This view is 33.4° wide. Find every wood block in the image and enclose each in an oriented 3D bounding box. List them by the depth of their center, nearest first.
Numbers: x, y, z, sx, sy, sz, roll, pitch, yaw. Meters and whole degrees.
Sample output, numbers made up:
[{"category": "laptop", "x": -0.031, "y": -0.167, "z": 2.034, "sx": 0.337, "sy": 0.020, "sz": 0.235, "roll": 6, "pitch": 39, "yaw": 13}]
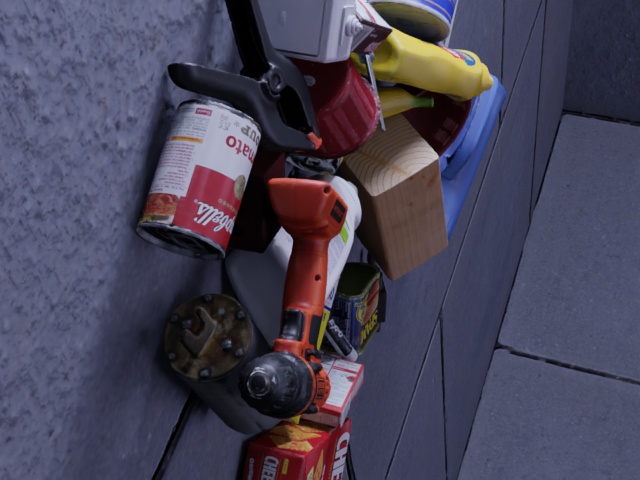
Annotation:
[{"category": "wood block", "x": 0.088, "y": -0.049, "z": 1.279, "sx": 0.090, "sy": 0.091, "sz": 0.206, "roll": -32, "pitch": 151, "yaw": -8}]

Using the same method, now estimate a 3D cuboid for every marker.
[{"category": "marker", "x": 0.011, "y": 0.103, "z": 1.244, "sx": 0.121, "sy": 0.020, "sz": 0.020, "roll": 57, "pitch": 44, "yaw": -39}]

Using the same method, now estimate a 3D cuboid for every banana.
[{"category": "banana", "x": 0.042, "y": -0.127, "z": 1.156, "sx": 0.197, "sy": 0.070, "sz": 0.037, "roll": -38, "pitch": 128, "yaw": -37}]

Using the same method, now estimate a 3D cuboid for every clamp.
[{"category": "clamp", "x": -0.055, "y": -0.119, "z": 0.835, "sx": 0.120, "sy": 0.039, "sz": 0.171, "roll": -57, "pitch": 131, "yaw": -30}]

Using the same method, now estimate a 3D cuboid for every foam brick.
[{"category": "foam brick", "x": -0.062, "y": -0.038, "z": 0.905, "sx": 0.051, "sy": 0.053, "sz": 0.078, "roll": -56, "pitch": 152, "yaw": -52}]

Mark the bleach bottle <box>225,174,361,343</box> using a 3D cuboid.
[{"category": "bleach bottle", "x": -0.007, "y": 0.001, "z": 1.061, "sx": 0.102, "sy": 0.068, "sz": 0.250, "roll": 61, "pitch": 27, "yaw": -11}]

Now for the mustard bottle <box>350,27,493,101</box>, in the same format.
[{"category": "mustard bottle", "x": 0.125, "y": -0.194, "z": 1.196, "sx": 0.191, "sy": 0.096, "sz": 0.058, "roll": 8, "pitch": 108, "yaw": -40}]

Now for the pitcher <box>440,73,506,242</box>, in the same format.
[{"category": "pitcher", "x": 0.163, "y": -0.118, "z": 1.462, "sx": 0.149, "sy": 0.145, "sz": 0.242, "roll": 47, "pitch": 59, "yaw": -60}]

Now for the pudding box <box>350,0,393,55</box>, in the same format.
[{"category": "pudding box", "x": 0.014, "y": -0.215, "z": 0.969, "sx": 0.039, "sy": 0.090, "sz": 0.113, "roll": -42, "pitch": 173, "yaw": 16}]

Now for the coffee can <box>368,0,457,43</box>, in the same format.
[{"category": "coffee can", "x": 0.112, "y": -0.308, "z": 1.207, "sx": 0.102, "sy": 0.103, "sz": 0.140, "roll": 46, "pitch": 58, "yaw": -70}]

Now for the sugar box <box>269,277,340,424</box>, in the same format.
[{"category": "sugar box", "x": -0.026, "y": 0.098, "z": 1.138, "sx": 0.093, "sy": 0.048, "sz": 0.176, "roll": 64, "pitch": 42, "yaw": -65}]

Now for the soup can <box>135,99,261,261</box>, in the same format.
[{"category": "soup can", "x": -0.089, "y": -0.044, "z": 0.788, "sx": 0.068, "sy": 0.068, "sz": 0.102, "roll": 58, "pitch": 46, "yaw": -67}]

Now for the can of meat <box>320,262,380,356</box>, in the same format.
[{"category": "can of meat", "x": 0.038, "y": 0.084, "z": 1.324, "sx": 0.102, "sy": 0.057, "sz": 0.084, "roll": -48, "pitch": 144, "yaw": -59}]

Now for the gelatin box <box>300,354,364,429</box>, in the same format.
[{"category": "gelatin box", "x": 0.004, "y": 0.173, "z": 1.244, "sx": 0.089, "sy": 0.073, "sz": 0.030, "roll": -59, "pitch": 156, "yaw": -50}]

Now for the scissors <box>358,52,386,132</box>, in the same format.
[{"category": "scissors", "x": 0.045, "y": -0.189, "z": 1.086, "sx": 0.096, "sy": 0.016, "sz": 0.202, "roll": 86, "pitch": -5, "yaw": -77}]

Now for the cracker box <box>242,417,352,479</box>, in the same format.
[{"category": "cracker box", "x": -0.031, "y": 0.292, "z": 1.213, "sx": 0.213, "sy": 0.072, "sz": 0.164, "roll": -5, "pitch": 107, "yaw": -74}]

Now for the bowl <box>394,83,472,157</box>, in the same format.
[{"category": "bowl", "x": 0.110, "y": -0.147, "z": 1.324, "sx": 0.162, "sy": 0.055, "sz": 0.162, "roll": -30, "pitch": 150, "yaw": -20}]

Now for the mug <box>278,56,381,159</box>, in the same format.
[{"category": "mug", "x": 0.001, "y": -0.144, "z": 0.995, "sx": 0.081, "sy": 0.093, "sz": 0.117, "roll": 48, "pitch": 34, "yaw": -64}]

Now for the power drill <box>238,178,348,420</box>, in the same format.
[{"category": "power drill", "x": -0.022, "y": 0.049, "z": 0.853, "sx": 0.184, "sy": 0.057, "sz": 0.187, "roll": 47, "pitch": 50, "yaw": -78}]
